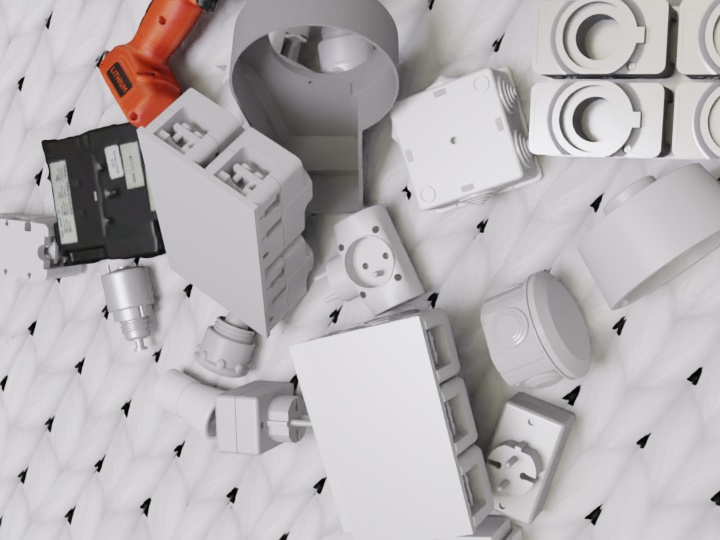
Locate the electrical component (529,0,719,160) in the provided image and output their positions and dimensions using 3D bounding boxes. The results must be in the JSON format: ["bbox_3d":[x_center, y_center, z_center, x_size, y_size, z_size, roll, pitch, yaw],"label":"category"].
[{"bbox_3d":[0.212,-0.128,0.726,0.186,0.060,0.105,4,97,23],"label":"electrical component"}]

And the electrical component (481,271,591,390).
[{"bbox_3d":[0.127,0.045,0.770,0.051,0.080,0.080,-25,85,29],"label":"electrical component"}]

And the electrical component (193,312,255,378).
[{"bbox_3d":[-0.107,0.055,0.892,0.048,0.048,0.062,24,97,20],"label":"electrical component"}]

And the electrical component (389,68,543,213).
[{"bbox_3d":[0.076,-0.095,0.794,0.100,0.048,0.099,-18,88,24],"label":"electrical component"}]

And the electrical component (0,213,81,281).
[{"bbox_3d":[-0.296,-0.022,0.959,0.089,0.056,0.050,7,98,23],"label":"electrical component"}]

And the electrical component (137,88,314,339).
[{"bbox_3d":[-0.095,-0.040,0.811,0.105,0.186,0.060,34,64,17],"label":"electrical component"}]

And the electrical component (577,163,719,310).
[{"bbox_3d":[0.197,-0.028,0.720,0.108,0.108,0.060,-39,74,22],"label":"electrical component"}]

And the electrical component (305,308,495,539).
[{"bbox_3d":[0.030,0.110,0.758,0.089,0.062,0.150,-14,89,23],"label":"electrical component"}]

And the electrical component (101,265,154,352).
[{"bbox_3d":[-0.198,0.031,0.930,0.040,0.040,0.078,-12,90,24],"label":"electrical component"}]

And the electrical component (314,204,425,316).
[{"bbox_3d":[0.000,0.000,0.839,0.079,0.044,0.077,-27,84,23],"label":"electrical component"}]

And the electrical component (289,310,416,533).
[{"bbox_3d":[0.017,0.115,0.834,0.089,0.062,0.150,-18,88,24],"label":"electrical component"}]

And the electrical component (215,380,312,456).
[{"bbox_3d":[-0.067,0.120,0.868,0.077,0.066,0.047,1,95,23],"label":"electrical component"}]

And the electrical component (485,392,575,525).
[{"bbox_3d":[0.115,0.142,0.786,0.047,0.076,0.083,21,103,20],"label":"electrical component"}]

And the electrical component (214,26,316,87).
[{"bbox_3d":[-0.071,-0.169,0.843,0.081,0.042,0.063,7,80,46],"label":"electrical component"}]

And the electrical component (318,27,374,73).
[{"bbox_3d":[-0.012,-0.175,0.828,0.043,0.043,0.062,-8,90,24],"label":"electrical component"}]

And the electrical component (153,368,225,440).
[{"bbox_3d":[-0.143,0.111,0.915,0.065,0.044,0.044,24,104,24],"label":"electrical component"}]

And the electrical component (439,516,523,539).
[{"bbox_3d":[0.071,0.220,0.820,0.096,0.062,0.061,3,96,23],"label":"electrical component"}]
